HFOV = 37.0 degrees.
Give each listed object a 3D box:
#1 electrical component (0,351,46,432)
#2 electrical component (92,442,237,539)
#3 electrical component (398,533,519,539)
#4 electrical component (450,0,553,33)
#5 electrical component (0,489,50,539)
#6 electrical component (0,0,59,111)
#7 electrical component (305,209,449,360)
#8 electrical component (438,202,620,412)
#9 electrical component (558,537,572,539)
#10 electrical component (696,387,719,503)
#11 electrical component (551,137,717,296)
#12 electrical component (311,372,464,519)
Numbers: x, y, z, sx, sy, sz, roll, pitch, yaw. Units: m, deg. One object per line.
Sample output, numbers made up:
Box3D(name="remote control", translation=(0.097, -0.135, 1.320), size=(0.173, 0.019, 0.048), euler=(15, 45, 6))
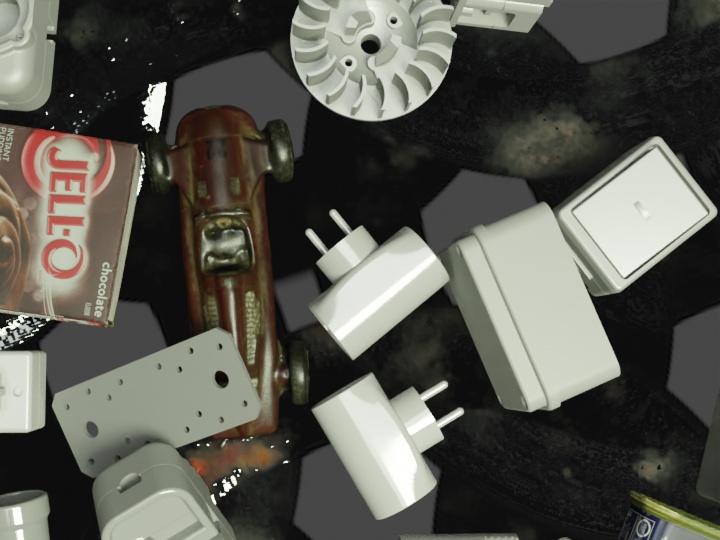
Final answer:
Box3D(name="electrical component", translation=(-0.223, 0.070, 0.619), size=(0.066, 0.076, 0.047), euler=(0, 86, -3))
Box3D(name="electrical component", translation=(-0.109, 0.149, 0.616), size=(0.054, 0.059, 0.095), euler=(-31, 121, -5))
Box3D(name="electrical component", translation=(0.064, 0.180, 0.644), size=(0.081, 0.043, 0.043), euler=(0, 86, -3))
Box3D(name="electrical component", translation=(0.098, -0.249, 0.647), size=(0.060, 0.105, 0.186), euler=(6, 86, -3))
Box3D(name="electrical component", translation=(-0.202, 0.157, 0.633), size=(0.040, 0.040, 0.046), euler=(-8, 92, -4))
Box3D(name="electrical component", translation=(-0.216, -0.149, 0.644), size=(0.054, 0.059, 0.095), euler=(4, 86, -3))
Box3D(name="electrical component", translation=(0.000, 0.000, 0.653), size=(0.077, 0.044, 0.079), euler=(-39, 89, -5))
Box3D(name="electrical component", translation=(0.098, 0.024, 0.641), size=(0.057, 0.078, 0.113), euler=(-23, 87, -8))
Box3D(name="electrical component", translation=(0.120, 0.195, 0.651), size=(0.035, 0.035, 0.061), euler=(32, 87, -1))
Box3D(name="electrical component", translation=(0.275, 0.102, 0.656), size=(0.109, 0.056, 0.108), euler=(15, 85, -2))
Box3D(name="electrical component", translation=(0.158, -0.028, 0.656), size=(0.096, 0.061, 0.061), euler=(-37, 89, -5))
Box3D(name="electrical component", translation=(0.024, 0.096, 0.648), size=(0.079, 0.043, 0.077), euler=(-30, 88, -5))
